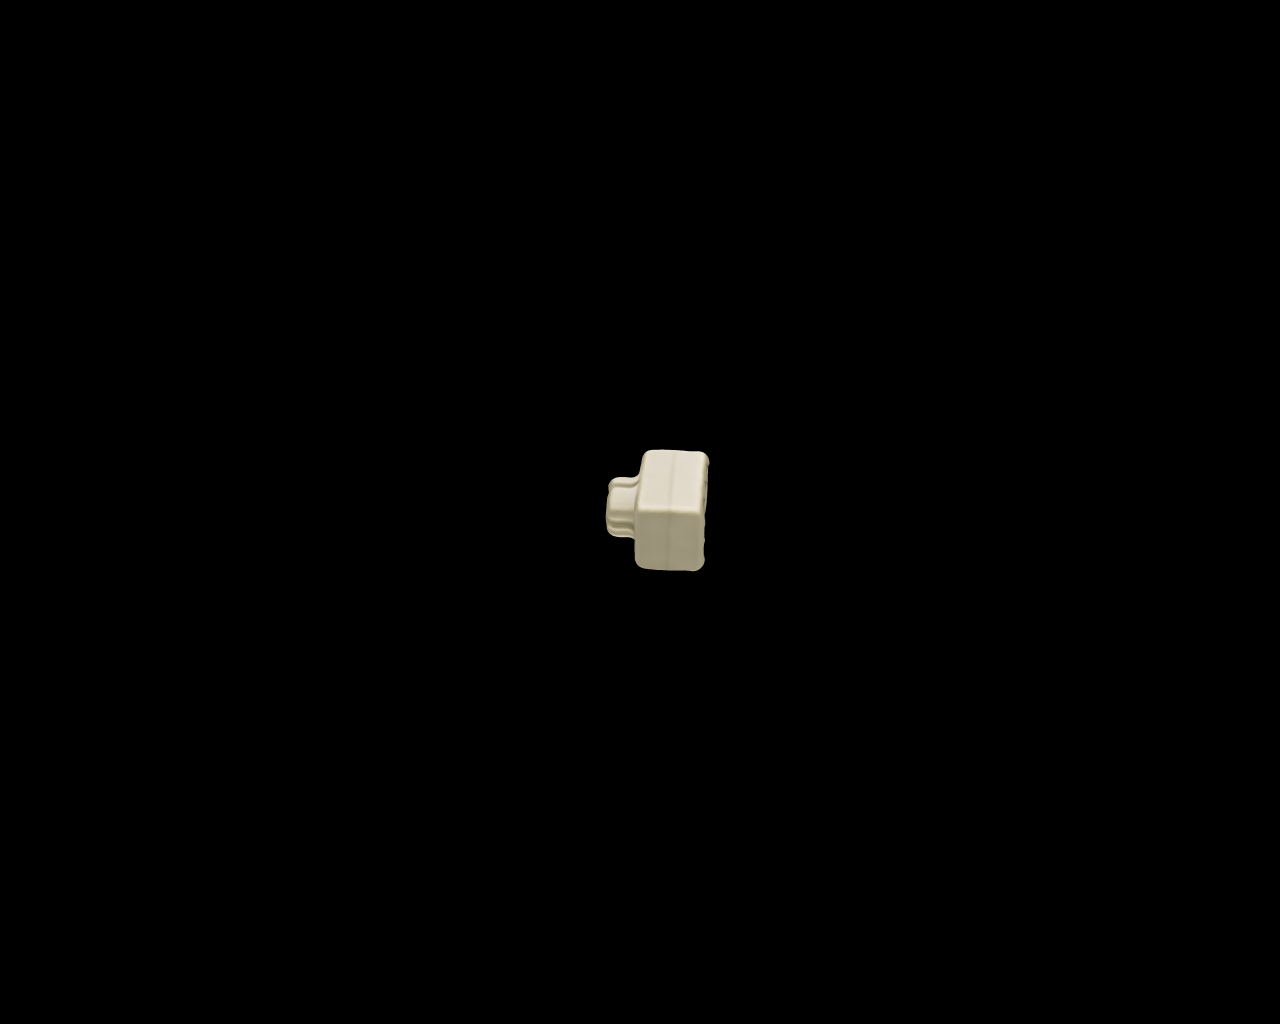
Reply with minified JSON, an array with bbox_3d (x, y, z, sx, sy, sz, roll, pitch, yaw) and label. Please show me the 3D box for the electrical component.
[{"bbox_3d":[0.001,-0.003,0.650,0.077,0.047,0.066,3,37,4],"label":"electrical component"}]
